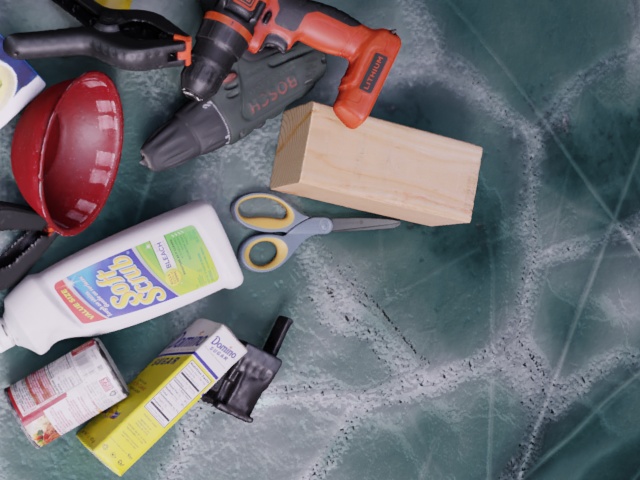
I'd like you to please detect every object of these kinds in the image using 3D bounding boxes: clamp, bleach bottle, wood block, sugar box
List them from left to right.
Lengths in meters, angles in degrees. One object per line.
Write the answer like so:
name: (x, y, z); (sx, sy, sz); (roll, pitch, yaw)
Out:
clamp: (-0.339, 0.029, 1.010); (0.209, 0.036, 0.165); (-21, 126, -38)
clamp: (-0.204, -0.204, 1.021); (0.171, 0.039, 0.120); (8, 51, -4)
bleach bottle: (-0.209, 0.052, 1.071); (0.250, 0.068, 0.102); (-26, 103, -18)
sugar box: (-0.160, 0.154, 1.075); (0.176, 0.093, 0.048); (-47, 107, -17)
wood block: (0.062, -0.080, 1.168); (0.205, 0.091, 0.090); (12, 84, -22)

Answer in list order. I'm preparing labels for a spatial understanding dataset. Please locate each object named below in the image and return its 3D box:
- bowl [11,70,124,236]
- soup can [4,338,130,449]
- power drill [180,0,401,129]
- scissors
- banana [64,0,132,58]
bowl: (-0.249, -0.088, 1.026); (0.055, 0.162, 0.162); (13, 84, 14)
soup can: (-0.246, 0.148, 1.042); (0.102, 0.068, 0.068); (-30, 102, -9)
power drill: (-0.027, -0.187, 1.060); (0.187, 0.057, 0.184); (29, 82, -14)
scissors: (-0.008, 0.001, 1.180); (0.201, 0.016, 0.096); (15, 86, -22)
banana: (-0.221, -0.281, 1.076); (0.069, 0.037, 0.198); (3, 89, -22)
